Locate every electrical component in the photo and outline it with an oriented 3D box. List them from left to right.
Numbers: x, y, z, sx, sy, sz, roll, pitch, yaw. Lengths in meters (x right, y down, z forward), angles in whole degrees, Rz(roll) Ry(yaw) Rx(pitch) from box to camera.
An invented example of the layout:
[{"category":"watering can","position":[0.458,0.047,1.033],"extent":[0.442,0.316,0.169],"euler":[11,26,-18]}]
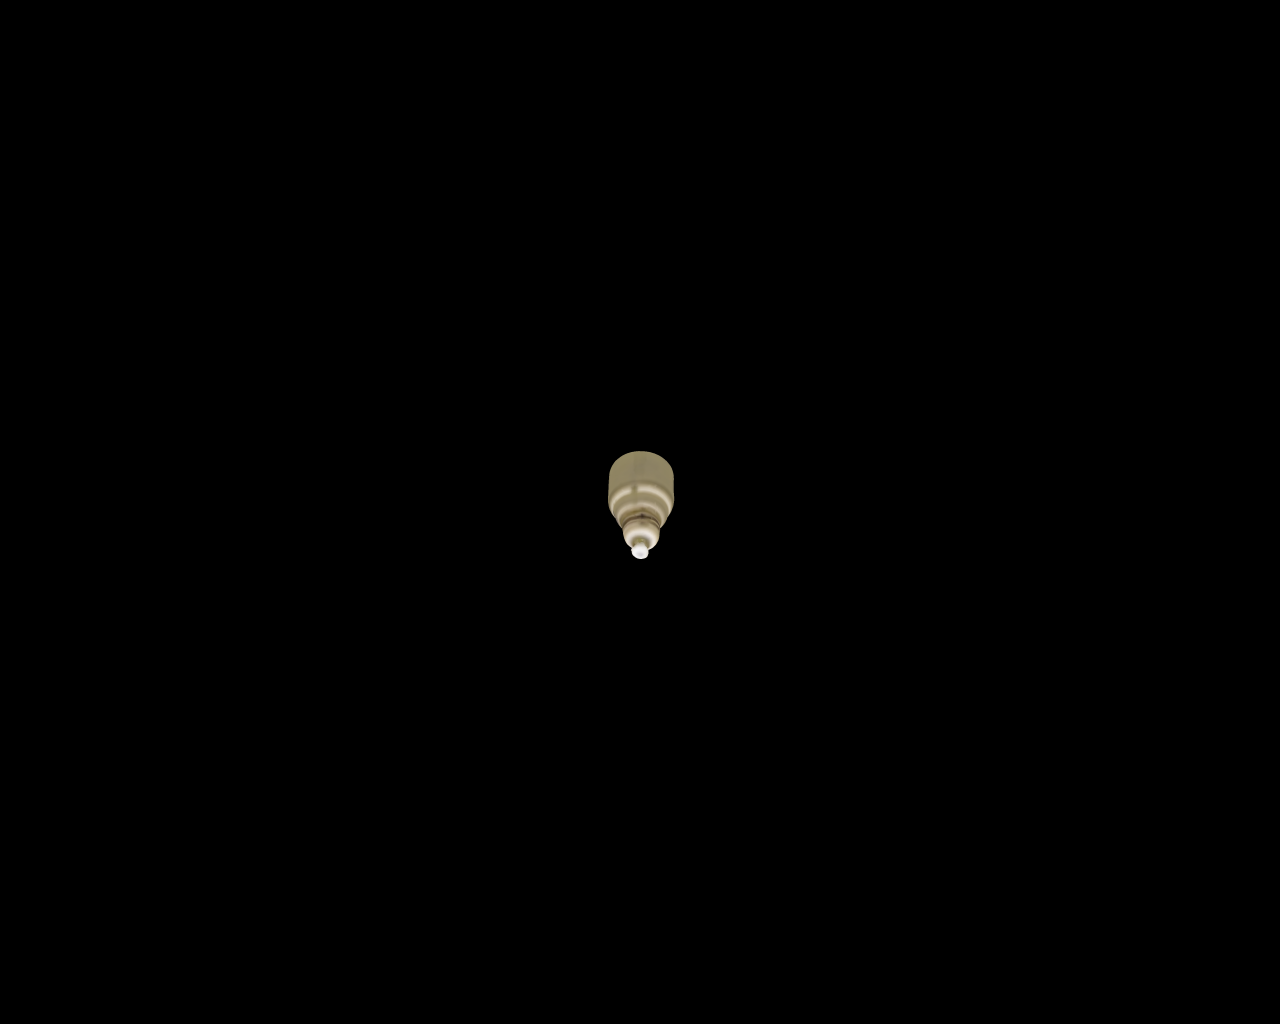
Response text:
[{"category":"electrical component","position":[0.001,-0.003,0.650],"extent":[0.040,0.040,0.078],"euler":[0,44,0]}]
